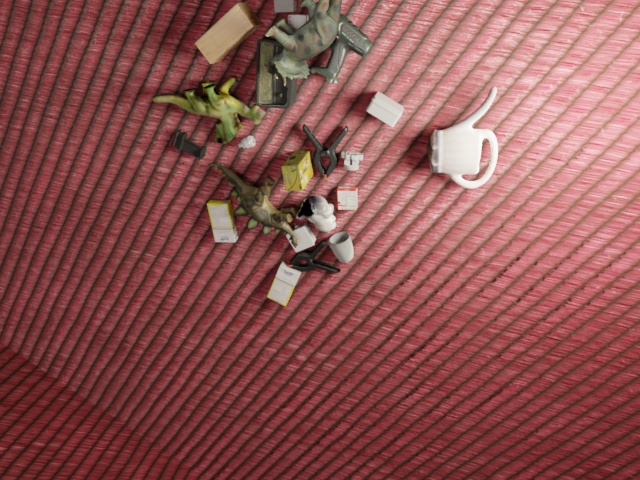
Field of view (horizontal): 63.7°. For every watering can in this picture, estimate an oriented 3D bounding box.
[{"bbox_3d":[0.472,-0.332,1.702,0.224,0.341,0.106,3,27,14],"label":"watering can"}]

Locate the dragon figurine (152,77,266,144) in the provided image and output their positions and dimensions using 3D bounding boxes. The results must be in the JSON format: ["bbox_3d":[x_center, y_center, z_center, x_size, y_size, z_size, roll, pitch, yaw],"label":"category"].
[{"bbox_3d":[-0.390,-0.456,1.880,0.409,0.238,0.125,-6,32,19],"label":"dragon figurine"}]

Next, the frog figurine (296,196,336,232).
[{"bbox_3d":[0.006,-0.098,1.954,0.158,0.125,0.135,19,-33,-34],"label":"frog figurine"}]
